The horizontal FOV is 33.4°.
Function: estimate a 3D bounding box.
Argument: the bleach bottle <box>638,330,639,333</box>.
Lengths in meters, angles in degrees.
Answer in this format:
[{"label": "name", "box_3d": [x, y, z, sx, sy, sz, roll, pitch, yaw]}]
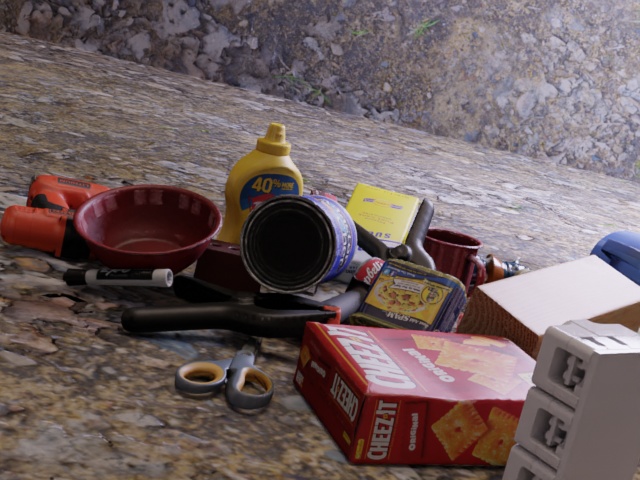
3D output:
[{"label": "bleach bottle", "box_3d": [0.422, 0.133, 1.269, 0.102, 0.068, 0.251, 7, 12, -23]}]

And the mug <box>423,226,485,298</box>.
[{"label": "mug", "box_3d": [0.167, 0.037, 1.389, 0.093, 0.081, 0.117, -1, 18, -44]}]

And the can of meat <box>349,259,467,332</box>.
[{"label": "can of meat", "box_3d": [0.095, 0.074, 1.134, 0.102, 0.084, 0.057, 18, -28, 25]}]

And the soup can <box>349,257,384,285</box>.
[{"label": "soup can", "box_3d": [0.092, 0.068, 1.225, 0.102, 0.068, 0.068, 23, 17, 38]}]

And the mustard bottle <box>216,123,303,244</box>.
[{"label": "mustard bottle", "box_3d": [-0.069, -0.046, 1.281, 0.096, 0.192, 0.058, 4, 16, -30]}]

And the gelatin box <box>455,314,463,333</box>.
[{"label": "gelatin box", "box_3d": [0.205, 0.114, 1.215, 0.089, 0.030, 0.073, 11, 13, -7]}]

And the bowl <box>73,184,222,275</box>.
[{"label": "bowl", "box_3d": [-0.189, -0.002, 1.176, 0.162, 0.055, 0.162, 3, 29, -2]}]

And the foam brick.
[{"label": "foam brick", "box_3d": [-0.103, 0.033, 1.229, 0.078, 0.051, 0.053, 12, 13, -2]}]

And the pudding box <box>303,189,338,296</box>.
[{"label": "pudding box", "box_3d": [-0.009, 0.002, 1.311, 0.039, 0.113, 0.090, 14, 13, -5]}]

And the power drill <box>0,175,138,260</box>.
[{"label": "power drill", "box_3d": [-0.287, -0.025, 1.294, 0.184, 0.057, 0.188, 11, 12, -15]}]

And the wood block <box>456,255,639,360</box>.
[{"label": "wood block", "box_3d": [0.248, 0.091, 1.134, 0.205, 0.090, 0.091, -11, 39, -41]}]

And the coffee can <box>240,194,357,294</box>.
[{"label": "coffee can", "box_3d": [-0.020, 0.002, 1.153, 0.103, 0.103, 0.140, 15, 5, 10]}]

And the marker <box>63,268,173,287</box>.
[{"label": "marker", "box_3d": [-0.213, 0.039, 1.117, 0.121, 0.020, 0.020, 0, 10, 16]}]

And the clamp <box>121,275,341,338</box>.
[{"label": "clamp", "box_3d": [-0.086, 0.074, 1.076, 0.210, 0.036, 0.164, 7, 13, 18]}]

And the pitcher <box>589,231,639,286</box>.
[{"label": "pitcher", "box_3d": [0.456, 0.055, 1.464, 0.145, 0.149, 0.243, -11, 14, -9]}]

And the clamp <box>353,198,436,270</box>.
[{"label": "clamp", "box_3d": [0.107, 0.017, 1.325, 0.120, 0.039, 0.171, -24, 54, 0]}]

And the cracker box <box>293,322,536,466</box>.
[{"label": "cracker box", "box_3d": [0.103, 0.135, 0.952, 0.213, 0.072, 0.164, 6, 14, -21]}]

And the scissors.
[{"label": "scissors", "box_3d": [-0.089, 0.112, 0.994, 0.096, 0.016, 0.202, 7, 12, -11]}]

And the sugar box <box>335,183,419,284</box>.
[{"label": "sugar box", "box_3d": [0.069, -0.006, 1.424, 0.093, 0.048, 0.176, 14, 35, 9]}]
